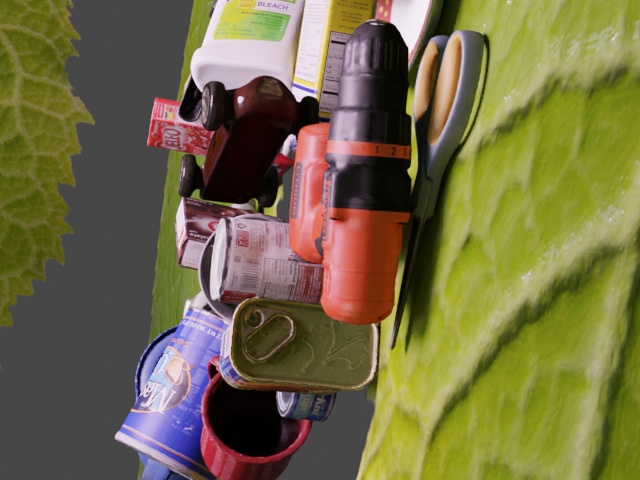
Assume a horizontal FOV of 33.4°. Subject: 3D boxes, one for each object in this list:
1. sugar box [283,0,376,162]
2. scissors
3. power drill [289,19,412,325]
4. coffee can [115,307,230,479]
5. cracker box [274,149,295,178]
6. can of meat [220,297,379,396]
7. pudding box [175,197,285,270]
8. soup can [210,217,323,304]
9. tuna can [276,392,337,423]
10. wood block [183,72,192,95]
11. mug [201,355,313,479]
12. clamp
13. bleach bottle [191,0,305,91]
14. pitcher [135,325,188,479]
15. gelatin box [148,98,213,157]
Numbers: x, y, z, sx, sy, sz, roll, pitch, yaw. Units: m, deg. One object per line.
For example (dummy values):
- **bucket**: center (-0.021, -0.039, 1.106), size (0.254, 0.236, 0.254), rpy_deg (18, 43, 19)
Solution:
- **sugar box**: center (0.009, -0.149, 0.894), size (0.093, 0.048, 0.176), rpy_deg (-134, 50, -72)
- **scissors**: center (0.062, -0.039, 0.664), size (0.096, 0.016, 0.202), rpy_deg (-102, 23, -59)
- **power drill**: center (0.018, -0.045, 0.714), size (0.188, 0.057, 0.184), rpy_deg (-150, 66, -83)
- **coffee can**: center (-0.113, 0.148, 1.003), size (0.140, 0.102, 0.103), rpy_deg (-62, 8, -15)
- **cracker box**: center (-0.065, -0.144, 1.148), size (0.214, 0.072, 0.164), rpy_deg (154, 125, -76)
- **can of meat**: center (-0.019, 0.079, 0.758), size (0.084, 0.102, 0.057), rpy_deg (134, 142, -72)
- **pudding box**: center (-0.086, 0.002, 1.064), size (0.090, 0.113, 0.039), rpy_deg (-108, 32, -61)
- **soup can**: center (-0.030, 0.021, 0.835), size (0.068, 0.102, 0.068), rpy_deg (-173, 90, -77)
- **tuna can**: center (-0.010, 0.101, 0.854), size (0.086, 0.033, 0.086), rpy_deg (-173, 90, -77)
- **wood block**: center (-0.125, -0.176, 1.379), size (0.206, 0.090, 0.090), rpy_deg (165, 113, -76)
- **mug**: center (-0.065, 0.152, 0.914), size (0.117, 0.093, 0.082), rpy_deg (53, 152, 21)
- **clamp**: center (-0.100, -0.233, 1.127), size (0.165, 0.036, 0.210), rpy_deg (128, 162, -58)
- **bleach bottle**: center (-0.044, -0.249, 1.011), size (0.068, 0.102, 0.250), rpy_deg (75, -157, -61)
- **pitcher**: center (-0.146, 0.201, 1.169), size (0.243, 0.149, 0.145), rpy_deg (114, 136, -61)
- **gelatin box**: center (-0.155, -0.125, 1.204), size (0.089, 0.073, 0.030), rpy_deg (130, 149, -70)
